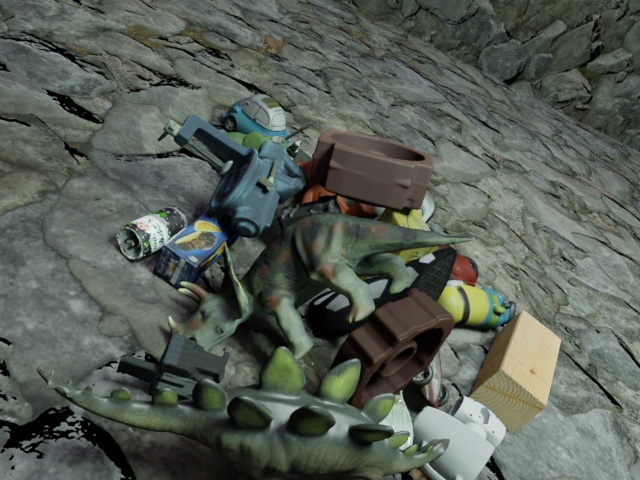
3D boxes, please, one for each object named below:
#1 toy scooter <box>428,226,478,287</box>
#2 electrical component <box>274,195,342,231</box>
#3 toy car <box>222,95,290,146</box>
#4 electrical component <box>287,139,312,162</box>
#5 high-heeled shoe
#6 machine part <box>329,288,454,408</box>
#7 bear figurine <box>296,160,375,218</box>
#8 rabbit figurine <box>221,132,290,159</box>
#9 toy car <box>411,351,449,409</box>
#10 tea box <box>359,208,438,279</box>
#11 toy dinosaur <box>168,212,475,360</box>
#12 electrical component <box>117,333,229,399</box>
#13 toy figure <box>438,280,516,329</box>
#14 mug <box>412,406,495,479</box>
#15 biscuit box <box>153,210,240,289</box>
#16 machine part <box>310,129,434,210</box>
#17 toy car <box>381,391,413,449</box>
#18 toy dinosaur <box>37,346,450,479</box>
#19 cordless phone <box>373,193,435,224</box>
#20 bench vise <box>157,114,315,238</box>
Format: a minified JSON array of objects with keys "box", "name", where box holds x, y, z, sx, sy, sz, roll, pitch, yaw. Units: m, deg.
[{"box":[0.231,0.042,1.103,0.135,0.075,0.184,-11,49,-45],"name":"toy scooter"},{"box":[-0.002,-0.003,0.927,0.134,0.115,0.058,67,30,-19],"name":"electrical component"},{"box":[-0.132,-0.266,1.192,0.162,0.102,0.109,41,36,18],"name":"toy car"},{"box":[-0.035,-0.176,1.188,0.102,0.045,0.078,42,33,-10],"name":"electrical component"},{"box":[0.102,0.075,0.878,0.249,0.086,0.145,-37,39,-26],"name":"high-heeled shoe"},{"box":[0.091,0.145,0.696,0.179,0.179,0.056,-9,44,-43],"name":"machine part"},{"box":[0.017,-0.100,1.058,0.120,0.132,0.196,10,54,-25],"name":"bear figurine"},{"box":[-0.130,-0.169,1.065,0.159,0.121,0.170,-4,33,-45],"name":"rabbit figurine"},{"box":[0.165,0.176,0.872,0.089,0.053,0.202,56,15,-37],"name":"toy car"},{"box":[0.123,0.032,0.948,0.068,0.169,0.098,7,42,-31],"name":"tea box"},{"box":[-0.016,0.038,0.730,0.192,0.405,0.131,56,10,2],"name":"toy dinosaur"},{"box":[-0.179,0.155,0.651,0.119,0.074,0.048,20,36,-11],"name":"electrical component"},{"box":[0.296,0.130,1.036,0.180,0.082,0.089,19,34,-21],"name":"toy figure"},{"box":[0.168,0.291,0.743,0.107,0.080,0.109,36,35,25],"name":"mug"},{"box":[-0.177,-0.002,0.858,0.059,0.062,0.203,34,35,2],"name":"biscuit box"},{"box":[0.090,-0.125,0.941,0.202,0.087,0.201,13,20,5],"name":"machine part"},{"box":[0.089,0.226,0.777,0.073,0.056,0.202,21,35,-15],"name":"toy car"},{"box":[-0.048,0.204,0.575,0.471,0.198,0.105,10,34,-22],"name":"toy dinosaur"},{"box":[0.126,-0.058,1.087,0.184,0.088,0.147,-25,59,-32],"name":"cordless phone"},{"box":[-0.133,-0.126,0.860,0.240,0.129,0.223,35,57,-24],"name":"bench vise"}]
